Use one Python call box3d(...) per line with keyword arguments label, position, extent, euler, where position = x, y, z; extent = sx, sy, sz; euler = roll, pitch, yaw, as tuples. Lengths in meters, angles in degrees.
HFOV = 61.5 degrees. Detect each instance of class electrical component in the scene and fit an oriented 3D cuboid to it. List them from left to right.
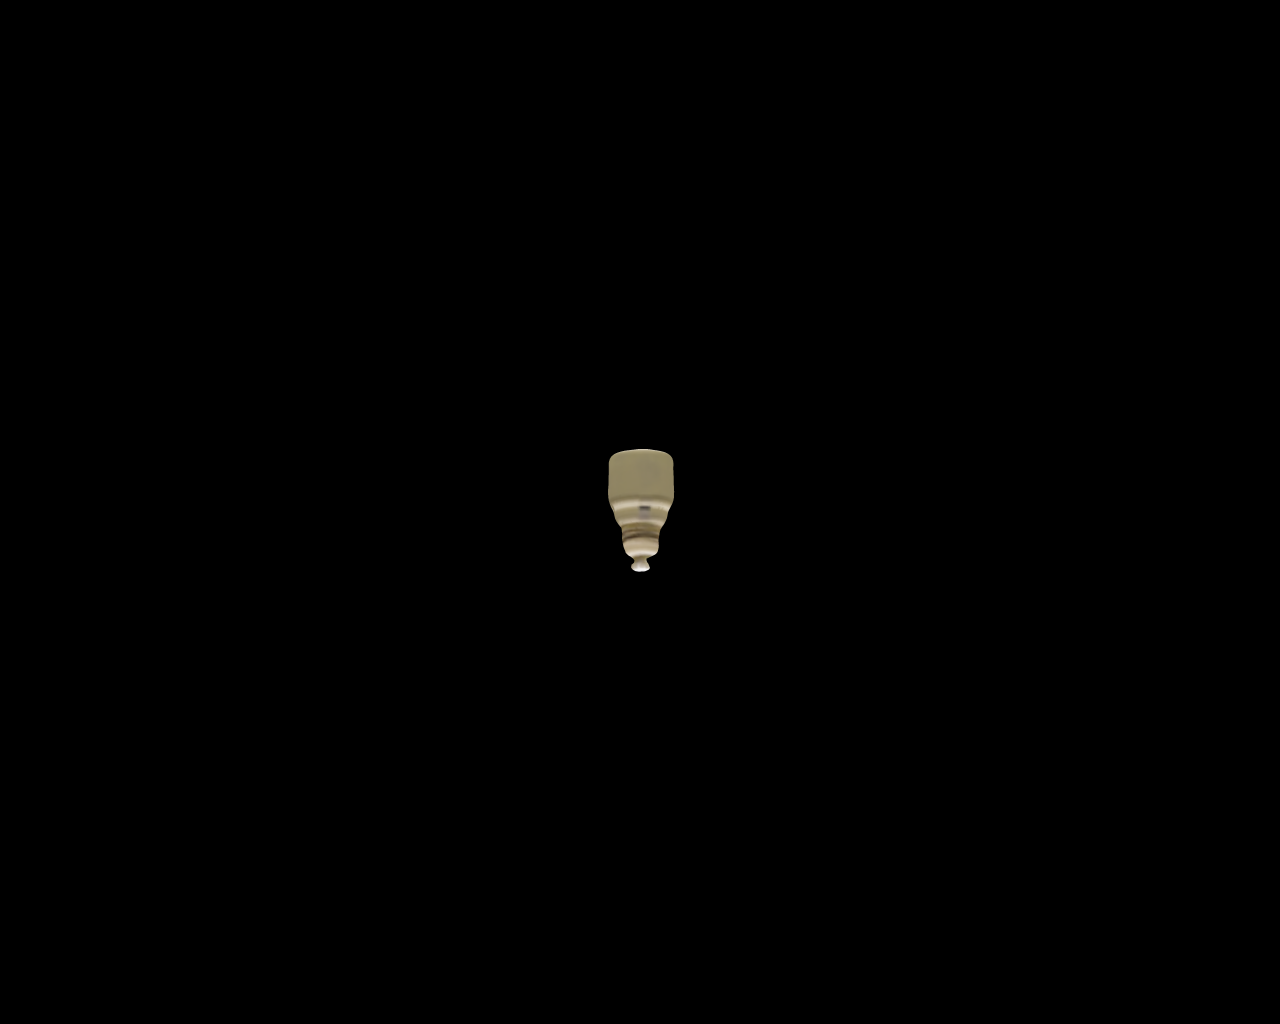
box3d(label="electrical component", position=(0.001, -0.003, 0.650), extent=(0.040, 0.078, 0.040), euler=(0, -11, 0))
